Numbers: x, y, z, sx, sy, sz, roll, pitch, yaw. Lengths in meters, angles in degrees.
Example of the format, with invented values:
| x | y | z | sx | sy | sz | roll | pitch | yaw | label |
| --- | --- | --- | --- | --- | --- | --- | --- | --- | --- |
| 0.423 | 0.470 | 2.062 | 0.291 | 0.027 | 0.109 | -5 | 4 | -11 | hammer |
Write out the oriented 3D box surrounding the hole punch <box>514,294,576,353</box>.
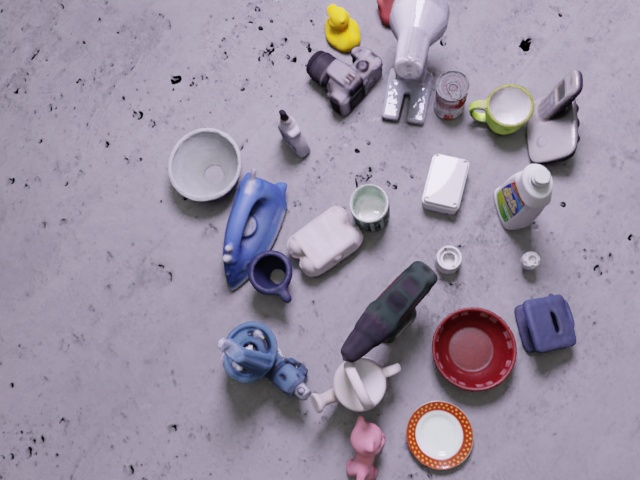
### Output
| x | y | z | sx | sy | sz | roll | pitch | yaw | label |
| --- | --- | --- | --- | --- | --- | --- | --- | --- | --- |
| 0.441 | 0.160 | 1.110 | 0.101 | 0.091 | 0.108 | -14 | 77 | 5 | hole punch |

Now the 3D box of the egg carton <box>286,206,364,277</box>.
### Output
| x | y | z | sx | sy | sz | roll | pitch | yaw | label |
| --- | --- | --- | --- | --- | --- | --- | --- | --- | --- |
| 0.011 | 0.004 | 1.208 | 0.150 | 0.069 | 0.107 | -37 | 76 | -1 | egg carton |

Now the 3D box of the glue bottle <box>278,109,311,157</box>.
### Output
| x | y | z | sx | sy | sz | roll | pitch | yaw | label |
| --- | --- | --- | --- | --- | --- | --- | --- | --- | --- |
| -0.063 | -0.235 | 1.212 | 0.037 | 0.173 | 0.078 | -39 | 76 | -1 | glue bottle |

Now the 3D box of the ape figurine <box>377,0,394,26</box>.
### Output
| x | y | z | sx | sy | sz | roll | pitch | yaw | label |
| --- | --- | --- | --- | --- | --- | --- | --- | --- | --- |
| 0.162 | -0.533 | 1.284 | 0.077 | 0.092 | 0.076 | 29 | 84 | 12 | ape figurine |

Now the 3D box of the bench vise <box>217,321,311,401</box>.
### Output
| x | y | z | sx | sy | sz | roll | pitch | yaw | label |
| --- | --- | --- | --- | --- | --- | --- | --- | --- | --- |
| -0.107 | 0.226 | 1.101 | 0.207 | 0.220 | 0.121 | 16 | 81 | 10 | bench vise |

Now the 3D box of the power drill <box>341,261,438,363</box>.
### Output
| x | y | z | sx | sy | sz | roll | pitch | yaw | label |
| --- | --- | --- | --- | --- | --- | --- | --- | --- | --- |
| 0.131 | 0.144 | 1.093 | 0.075 | 0.208 | 0.230 | 40 | 86 | 13 | power drill |

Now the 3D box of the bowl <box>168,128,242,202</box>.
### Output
| x | y | z | sx | sy | sz | roll | pitch | yaw | label |
| --- | --- | --- | --- | --- | --- | --- | --- | --- | --- |
| -0.246 | -0.158 | 1.271 | 0.167 | 0.075 | 0.167 | -1 | 79 | 7 | bowl |

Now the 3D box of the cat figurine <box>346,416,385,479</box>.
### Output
| x | y | z | sx | sy | sz | roll | pitch | yaw | label |
| --- | --- | --- | --- | --- | --- | --- | --- | --- | --- |
| 0.087 | 0.402 | 1.093 | 0.067 | 0.118 | 0.128 | 11 | 80 | 10 | cat figurine |

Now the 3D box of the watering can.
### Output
| x | y | z | sx | sy | sz | roll | pitch | yaw | label |
| --- | --- | --- | --- | --- | --- | --- | --- | --- | --- |
| 0.069 | 0.277 | 1.081 | 0.101 | 0.194 | 0.173 | 44 | 87 | 13 | watering can |

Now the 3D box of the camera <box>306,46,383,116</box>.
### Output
| x | y | z | sx | sy | sz | roll | pitch | yaw | label |
| --- | --- | --- | --- | --- | --- | --- | --- | --- | --- |
| 0.047 | -0.374 | 1.263 | 0.136 | 0.101 | 0.143 | 40 | 86 | 13 | camera |

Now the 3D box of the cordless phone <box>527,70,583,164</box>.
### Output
| x | y | z | sx | sy | sz | roll | pitch | yaw | label |
| --- | --- | --- | --- | --- | --- | --- | --- | --- | --- |
| 0.476 | -0.241 | 1.137 | 0.094 | 0.185 | 0.147 | -2 | 78 | 7 | cordless phone |

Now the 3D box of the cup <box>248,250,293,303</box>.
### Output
| x | y | z | sx | sy | sz | roll | pitch | yaw | label |
| --- | --- | --- | --- | --- | --- | --- | --- | --- | --- |
| -0.088 | 0.083 | 1.192 | 0.091 | 0.095 | 0.117 | -35 | 76 | 0 | cup |

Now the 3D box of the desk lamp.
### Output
| x | y | z | sx | sy | sz | roll | pitch | yaw | label |
| --- | --- | --- | --- | --- | --- | --- | --- | --- | --- |
| 0.194 | -0.377 | 1.186 | 0.117 | 0.214 | 0.203 | 9 | 80 | 9 | desk lamp |

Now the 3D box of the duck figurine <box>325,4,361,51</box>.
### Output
| x | y | z | sx | sy | sz | roll | pitch | yaw | label |
| --- | --- | --- | --- | --- | --- | --- | --- | --- | --- |
| 0.048 | -0.485 | 1.292 | 0.077 | 0.086 | 0.104 | -31 | 76 | 1 | duck figurine |

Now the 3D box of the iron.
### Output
| x | y | z | sx | sy | sz | roll | pitch | yaw | label |
| --- | --- | --- | --- | --- | --- | --- | --- | --- | --- |
| -0.159 | -0.023 | 1.198 | 0.118 | 0.141 | 0.258 | 16 | 81 | 11 | iron |
